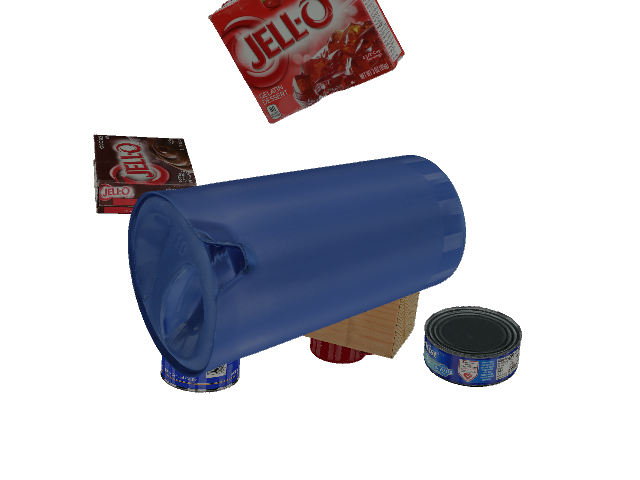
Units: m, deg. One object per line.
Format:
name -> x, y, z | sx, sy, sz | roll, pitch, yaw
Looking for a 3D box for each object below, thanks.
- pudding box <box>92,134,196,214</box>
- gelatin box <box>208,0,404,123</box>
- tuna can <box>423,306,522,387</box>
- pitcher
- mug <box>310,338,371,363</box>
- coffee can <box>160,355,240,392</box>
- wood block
pudding box -> -0.170, -0.063, 1.014 | 0.090, 0.039, 0.113 | 2, 25, -15
gelatin box -> -0.008, -0.117, 0.607 | 0.089, 0.073, 0.030 | -20, 20, 28
tuna can -> 0.134, 0.093, 0.947 | 0.086, 0.034, 0.086 | 0, 26, 0
pitcher -> -0.018, 0.009, 0.812 | 0.242, 0.145, 0.149 | -14, 39, -32
mug -> 0.038, 0.124, 1.498 | 0.117, 0.081, 0.093 | 16, 22, 29
coffee can -> -0.149, 0.107, 1.352 | 0.103, 0.140, 0.103 | 4, 19, -2
wood block -> -0.001, 0.051, 1.177 | 0.206, 0.091, 0.090 | 14, 23, 17
